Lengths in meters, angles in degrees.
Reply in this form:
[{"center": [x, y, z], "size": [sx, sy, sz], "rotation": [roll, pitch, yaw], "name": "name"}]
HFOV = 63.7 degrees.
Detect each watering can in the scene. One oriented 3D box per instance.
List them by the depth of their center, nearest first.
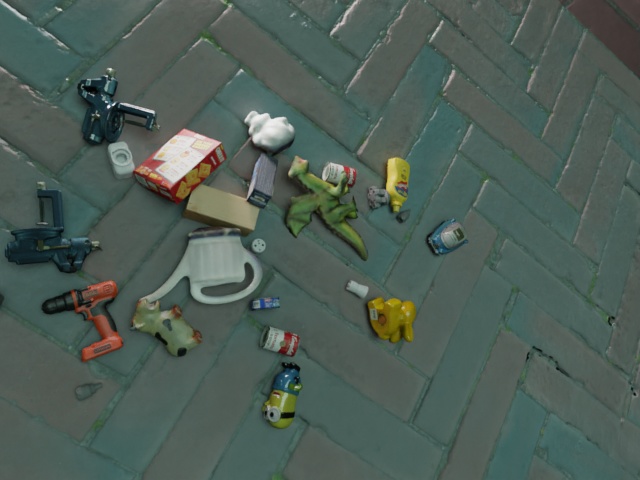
[{"center": [-0.340, 0.074, 1.477], "size": [0.348, 0.103, 0.226], "rotation": [-4, 80, -17], "name": "watering can"}]

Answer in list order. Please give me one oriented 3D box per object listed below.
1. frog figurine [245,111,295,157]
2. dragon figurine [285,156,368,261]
[{"center": [-0.162, -0.355, 1.665], "size": [0.138, 0.123, 0.158], "rotation": [-36, 105, -8], "name": "frog figurine"}, {"center": [0.005, -0.085, 1.681], "size": [0.243, 0.123, 0.406], "rotation": [-18, 103, -6], "name": "dragon figurine"}]
